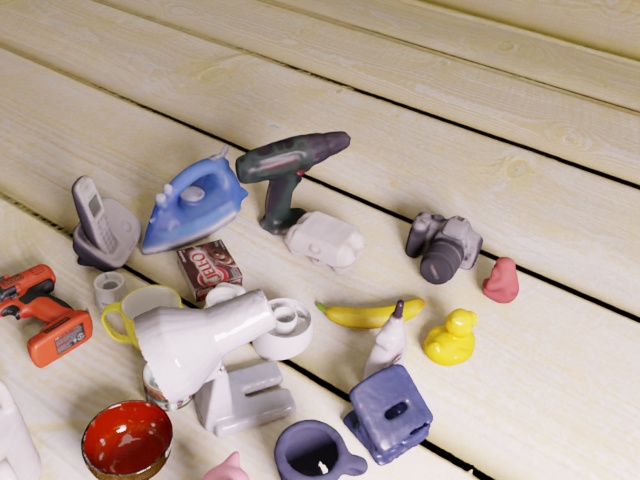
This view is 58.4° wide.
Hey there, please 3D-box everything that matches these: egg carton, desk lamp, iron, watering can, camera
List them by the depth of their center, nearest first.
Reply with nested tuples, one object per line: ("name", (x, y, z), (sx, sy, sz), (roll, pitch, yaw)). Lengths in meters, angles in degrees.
("watering can", (-0.408, 0.229, 0.673), (0.172, 0.194, 0.101), (16, 39, 12))
("desk lamp", (-0.138, 0.164, 0.780), (0.204, 0.214, 0.117), (-12, 42, -22))
("camera", (0.232, 0.013, 1.116), (0.143, 0.101, 0.137), (23, 41, 19))
("egg carton", (0.010, 0.004, 1.119), (0.150, 0.069, 0.107), (22, 41, 18))
("iron", (-0.257, -0.085, 1.132), (0.118, 0.141, 0.259), (26, 42, 23))

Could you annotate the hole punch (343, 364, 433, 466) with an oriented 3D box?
("hole punch", (0.101, 0.245, 0.813), (0.109, 0.091, 0.100), (-21, 46, -31))

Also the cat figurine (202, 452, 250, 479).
("cat figurine", (-0.126, 0.317, 0.667), (0.067, 0.118, 0.128), (29, 43, 26))

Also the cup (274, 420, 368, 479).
("cup", (-0.001, 0.295, 0.731), (0.117, 0.095, 0.091), (9, 38, 3))

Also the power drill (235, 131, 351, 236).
("power drill", (-0.055, -0.116, 1.148), (0.230, 0.208, 0.075), (-10, 41, -19))

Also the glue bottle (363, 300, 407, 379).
("glue bottle", (0.105, 0.155, 0.860), (0.037, 0.173, 0.078), (30, 44, 27))

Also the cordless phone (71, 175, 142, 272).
("cordless phone", (-0.390, -0.050, 1.032), (0.094, 0.185, 0.147), (6, 38, -1))

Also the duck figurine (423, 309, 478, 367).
("duck figurine", (0.222, 0.154, 0.950), (0.105, 0.086, 0.077), (-22, 47, -32))

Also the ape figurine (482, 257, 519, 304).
("ape figurine", (0.339, 0.069, 1.069), (0.078, 0.092, 0.076), (-22, 46, -31))
